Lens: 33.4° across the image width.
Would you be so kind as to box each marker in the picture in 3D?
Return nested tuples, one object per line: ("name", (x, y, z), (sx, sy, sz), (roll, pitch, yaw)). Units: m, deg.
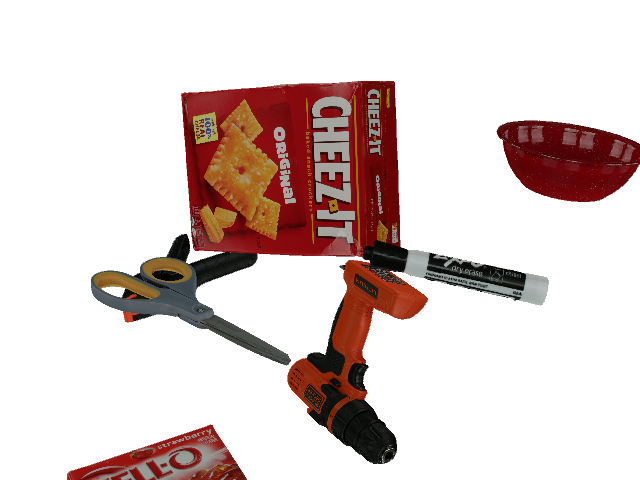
("marker", (0.087, 0.020, 0.697), (0.121, 0.020, 0.020), (12, 0, 1))

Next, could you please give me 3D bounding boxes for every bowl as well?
("bowl", (0.266, -0.082, 1.148), (0.162, 0.055, 0.162), (6, 21, -2))

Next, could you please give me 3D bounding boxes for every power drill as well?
("power drill", (0.048, 0.130, 1.178), (0.057, 0.188, 0.185), (13, 16, -41))

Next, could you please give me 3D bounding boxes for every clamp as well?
("clamp", (-0.153, 0.041, 1.204), (0.120, 0.039, 0.171), (-2, 28, 30))

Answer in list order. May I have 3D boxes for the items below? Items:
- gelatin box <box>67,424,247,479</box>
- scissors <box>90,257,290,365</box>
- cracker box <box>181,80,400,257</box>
("gelatin box", (-0.087, 0.142, 0.585), (0.089, 0.030, 0.073), (-15, 27, -20))
("scissors", (-0.093, 0.052, 0.869), (0.202, 0.016, 0.096), (14, 28, 22))
("cracker box", (-0.032, -0.069, 1.040), (0.214, 0.164, 0.071), (2, 8, 34))
